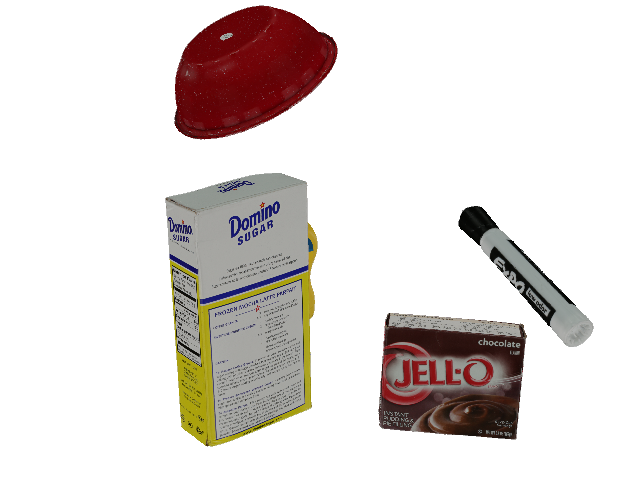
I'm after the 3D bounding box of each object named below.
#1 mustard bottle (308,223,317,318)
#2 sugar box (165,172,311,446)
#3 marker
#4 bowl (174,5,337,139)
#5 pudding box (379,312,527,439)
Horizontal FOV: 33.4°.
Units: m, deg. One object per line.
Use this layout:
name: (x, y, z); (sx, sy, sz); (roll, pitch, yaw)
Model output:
mustard bottle: (-0.052, 0.021, 1.449); (0.096, 0.192, 0.058); (-5, 25, -18)
sugar box: (-0.054, 0.047, 0.740); (0.093, 0.176, 0.048); (-16, 24, -36)
marker: (0.116, 0.017, 0.622); (0.020, 0.020, 0.121); (0, 35, -30)
bowl: (-0.069, -0.159, 0.941); (0.162, 0.055, 0.162); (-20, 33, 14)
pudding box: (0.105, 0.109, 0.861); (0.113, 0.090, 0.039); (3, 19, 4)
